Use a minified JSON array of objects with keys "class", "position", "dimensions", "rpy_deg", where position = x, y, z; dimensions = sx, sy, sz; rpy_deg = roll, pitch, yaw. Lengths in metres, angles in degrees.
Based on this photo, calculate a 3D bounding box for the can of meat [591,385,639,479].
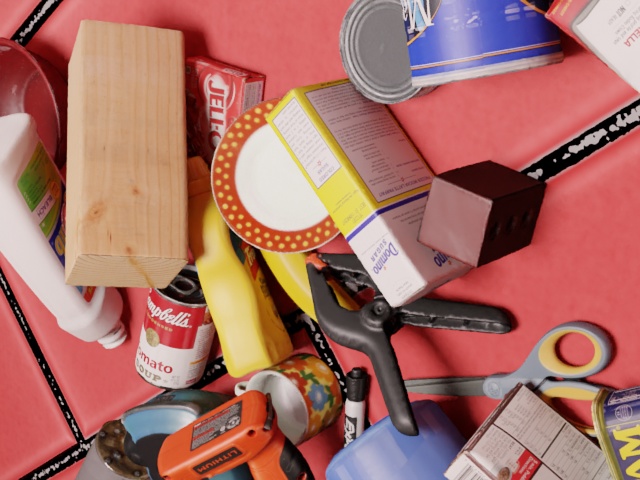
[{"class":"can of meat","position":[0.241,0.142,0.714],"dimensions":[0.084,0.057,0.102],"rpy_deg":[-18,94,27]}]

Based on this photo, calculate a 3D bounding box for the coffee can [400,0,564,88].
[{"class":"coffee can","position":[0.101,-0.179,0.710],"dimensions":[0.103,0.102,0.140],"rpy_deg":[-3,101,40]}]

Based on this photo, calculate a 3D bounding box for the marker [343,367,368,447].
[{"class":"marker","position":[0.030,0.167,0.929],"dimensions":[0.020,0.020,0.121],"rpy_deg":[16,113,35]}]

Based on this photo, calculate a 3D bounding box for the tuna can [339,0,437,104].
[{"class":"tuna can","position":[0.058,-0.147,0.801],"dimensions":[0.086,0.033,0.086],"rpy_deg":[13,111,36]}]

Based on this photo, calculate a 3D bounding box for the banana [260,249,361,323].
[{"class":"banana","position":[-0.020,0.004,0.909],"dimensions":[0.070,0.037,0.198],"rpy_deg":[-26,86,41]}]

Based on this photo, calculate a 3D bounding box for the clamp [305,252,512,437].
[{"class":"clamp","position":[0.061,0.058,0.833],"dimensions":[0.172,0.120,0.039],"rpy_deg":[48,166,29]}]

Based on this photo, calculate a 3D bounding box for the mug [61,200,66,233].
[{"class":"mug","position":[-0.182,-0.019,0.990],"dimensions":[0.093,0.117,0.082],"rpy_deg":[38,129,-23]}]

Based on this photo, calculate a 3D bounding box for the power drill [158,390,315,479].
[{"class":"power drill","position":[-0.053,0.229,0.909],"dimensions":[0.184,0.057,0.187],"rpy_deg":[-32,115,11]}]

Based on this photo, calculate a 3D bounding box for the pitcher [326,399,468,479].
[{"class":"pitcher","position":[0.120,0.241,0.817],"dimensions":[0.243,0.149,0.145],"rpy_deg":[54,150,17]}]

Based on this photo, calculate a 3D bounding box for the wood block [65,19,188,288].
[{"class":"wood block","position":[-0.166,-0.071,0.908],"dimensions":[0.091,0.090,0.206],"rpy_deg":[139,130,-63]}]

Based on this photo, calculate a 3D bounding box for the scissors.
[{"class":"scissors","position":[0.143,0.096,0.815],"dimensions":[0.202,0.016,0.096],"rpy_deg":[12,112,35]}]

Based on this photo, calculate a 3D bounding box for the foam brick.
[{"class":"foam brick","position":[0.116,-0.020,0.763],"dimensions":[0.051,0.078,0.053],"rpy_deg":[28,119,32]}]

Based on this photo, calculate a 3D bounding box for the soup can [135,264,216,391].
[{"class":"soup can","position":[-0.134,0.082,1.007],"dimensions":[0.069,0.068,0.102],"rpy_deg":[33,123,28]}]

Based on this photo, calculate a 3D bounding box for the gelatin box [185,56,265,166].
[{"class":"gelatin box","position":[-0.088,-0.110,0.935],"dimensions":[0.073,0.030,0.089],"rpy_deg":[23,117,33]}]

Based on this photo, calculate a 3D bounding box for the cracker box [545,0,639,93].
[{"class":"cracker box","position":[0.263,-0.134,0.612],"dimensions":[0.214,0.071,0.164],"rpy_deg":[45,128,19]}]

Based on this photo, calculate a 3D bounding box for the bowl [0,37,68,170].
[{"class":"bowl","position":[-0.296,-0.127,1.084],"dimensions":[0.162,0.055,0.162],"rpy_deg":[13,111,36]}]

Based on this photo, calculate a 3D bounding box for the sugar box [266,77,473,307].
[{"class":"sugar box","position":[0.044,-0.040,0.806],"dimensions":[0.048,0.093,0.176],"rpy_deg":[-40,77,40]}]

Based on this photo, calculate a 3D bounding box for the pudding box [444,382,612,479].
[{"class":"pudding box","position":[0.159,0.170,0.763],"dimensions":[0.113,0.089,0.039],"rpy_deg":[41,138,11]}]

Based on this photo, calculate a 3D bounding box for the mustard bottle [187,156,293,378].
[{"class":"mustard bottle","position":[-0.081,0.020,0.928],"dimensions":[0.058,0.096,0.191],"rpy_deg":[-20,89,8]}]

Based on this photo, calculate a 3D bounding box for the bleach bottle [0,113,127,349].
[{"class":"bleach bottle","position":[-0.256,0.005,1.038],"dimensions":[0.068,0.102,0.250],"rpy_deg":[-11,128,21]}]
